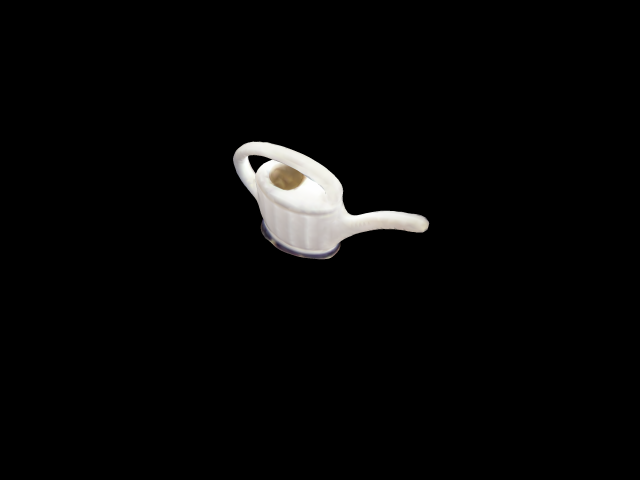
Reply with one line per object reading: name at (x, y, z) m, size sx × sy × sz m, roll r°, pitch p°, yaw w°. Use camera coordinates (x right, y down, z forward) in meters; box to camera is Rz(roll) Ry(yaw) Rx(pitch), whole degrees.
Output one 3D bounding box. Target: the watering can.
watering can at (0.003, -0.043, 0.850) m, size 0.350 × 0.106 × 0.219 m, roll 27°, pitch -30°, yaw 18°
